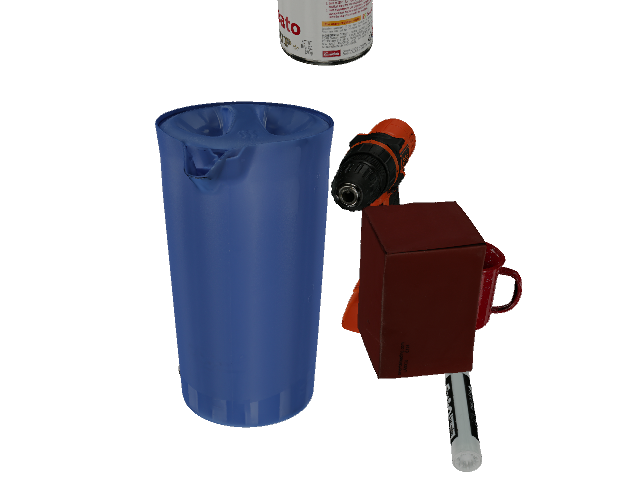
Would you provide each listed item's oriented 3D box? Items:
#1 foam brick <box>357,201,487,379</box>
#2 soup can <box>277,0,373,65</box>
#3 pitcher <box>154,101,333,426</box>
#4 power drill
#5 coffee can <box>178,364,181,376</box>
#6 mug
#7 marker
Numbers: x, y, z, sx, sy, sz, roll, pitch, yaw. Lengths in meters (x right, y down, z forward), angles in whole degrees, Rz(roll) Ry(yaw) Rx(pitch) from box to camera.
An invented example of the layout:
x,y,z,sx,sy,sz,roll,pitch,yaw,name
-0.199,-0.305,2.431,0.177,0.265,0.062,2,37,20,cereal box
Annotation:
x,y,z,sx,sy,sz,roll,pitch,yaw,name
0.050,0.025,0.551,0.053,0.078,0.051,-4,31,-10,foam brick
0.004,-0.179,0.722,0.068,0.102,0.068,-1,40,0,soup can
-0.054,0.014,0.844,0.149,0.243,0.145,-9,23,-24,pitcher
0.052,-0.009,1.016,0.057,0.188,0.184,8,24,17,power drill
-0.099,0.074,1.126,0.103,0.140,0.103,2,22,-1,coffee can
0.168,0.051,1.201,0.117,0.081,0.093,7,24,4,mug
0.095,0.108,0.726,0.020,0.020,0.121,0,32,3,marker
